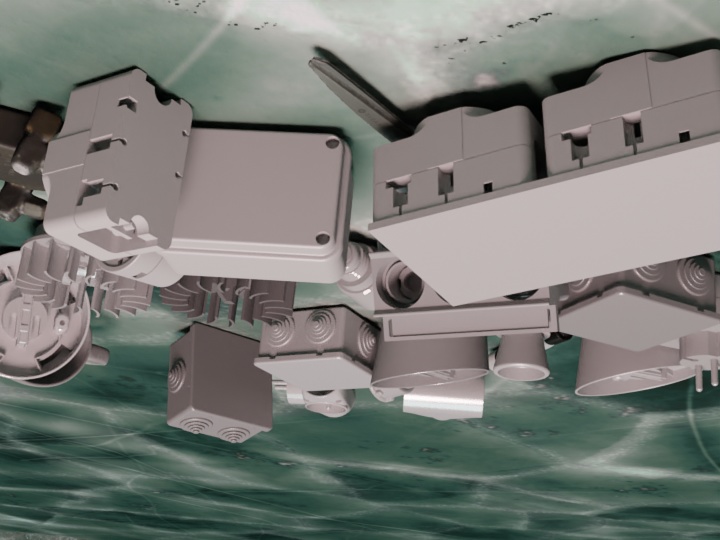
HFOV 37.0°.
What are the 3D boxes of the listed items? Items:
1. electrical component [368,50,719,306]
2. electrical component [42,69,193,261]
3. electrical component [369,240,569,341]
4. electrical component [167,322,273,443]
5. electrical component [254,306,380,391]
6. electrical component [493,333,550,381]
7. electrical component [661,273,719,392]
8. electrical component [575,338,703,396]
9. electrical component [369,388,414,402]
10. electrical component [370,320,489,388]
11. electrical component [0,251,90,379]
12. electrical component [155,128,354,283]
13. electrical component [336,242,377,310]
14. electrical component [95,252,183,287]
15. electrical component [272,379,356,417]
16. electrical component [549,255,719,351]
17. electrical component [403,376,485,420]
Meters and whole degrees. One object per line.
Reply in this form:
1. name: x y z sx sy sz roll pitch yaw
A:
1. electrical component: 0.111 -0.045 0.571 0.186 0.060 0.105 -13 150 26
2. electrical component: -0.135 -0.056 0.591 0.056 0.089 0.050 -9 155 32
3. electrical component: 0.075 0.005 0.728 0.121 0.078 0.063 -5 178 25
4. electrical component: -0.131 0.107 0.997 0.100 0.099 0.048 21 141 -34
5. electrical component: -0.032 0.070 0.943 0.100 0.048 0.100 -6 156 28
6. electrical component: 0.130 0.056 0.861 0.045 0.055 0.045 5 159 2
7. electrical component: 0.252 0.050 0.784 0.047 0.076 0.065 12 158 -15
8. electrical component: 0.223 0.070 0.861 0.099 0.064 0.099 5 159 2
9. electrical component: 0.039 0.094 0.996 0.062 0.048 0.048 -20 148 35
10. electrical component: 0.060 0.073 0.908 0.099 0.064 0.099 5 159 2
11. electrical component: -0.270 0.039 0.863 0.099 0.099 0.064 13 163 -19
12. electrical component: -0.062 -0.039 0.635 0.113 0.078 0.057 3 162 6
13. electrical component: 0.000 0.000 0.769 0.040 0.040 0.078 -5 156 26
14. electrical component: -0.147 -0.018 0.742 0.055 0.055 0.047 -10 158 34
15. electrical component: -0.049 0.116 1.071 0.079 0.044 0.077 1 158 10
16. electrical component: 0.189 0.016 0.751 0.100 0.048 0.100 15 157 -23
17. electrical component: 0.082 0.125 1.063 0.077 0.044 0.079 4 159 4
